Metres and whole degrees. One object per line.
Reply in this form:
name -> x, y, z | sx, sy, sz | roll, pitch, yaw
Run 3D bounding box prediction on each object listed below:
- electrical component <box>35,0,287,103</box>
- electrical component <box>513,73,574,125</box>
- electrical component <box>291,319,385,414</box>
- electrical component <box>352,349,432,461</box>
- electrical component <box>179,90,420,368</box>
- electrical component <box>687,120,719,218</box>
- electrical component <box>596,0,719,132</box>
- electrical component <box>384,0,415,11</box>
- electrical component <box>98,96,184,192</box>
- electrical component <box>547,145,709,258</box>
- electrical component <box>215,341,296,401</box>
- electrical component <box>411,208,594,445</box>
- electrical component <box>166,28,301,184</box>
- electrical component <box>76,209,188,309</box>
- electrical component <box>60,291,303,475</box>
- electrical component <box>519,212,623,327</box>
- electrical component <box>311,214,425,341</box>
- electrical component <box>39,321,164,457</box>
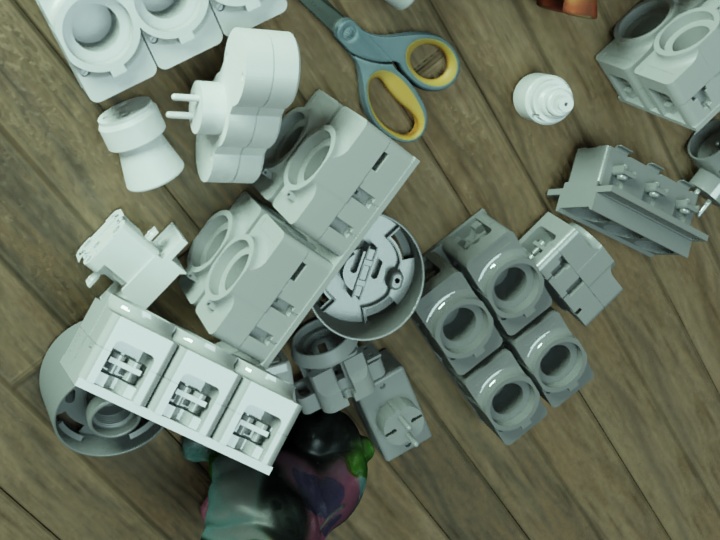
electrical component -> -0.136, -0.188, 0.724 | 0.150, 0.062, 0.089 | -29, 120, -10
electrical component -> 0.152, -0.137, 0.868 | 0.040, 0.078, 0.040 | -3, 104, -10
electrical component -> -0.024, 0.076, 0.891 | 0.078, 0.058, 0.057 | -26, 122, -11
electrical component -> 0.031, 0.125, 0.924 | 0.047, 0.076, 0.083 | -29, 120, -10
electrical component -> -0.053, -0.036, 0.800 | 0.060, 0.105, 0.186 | 34, 95, -31
electrical component -> 0.329, -0.084, 0.984 | 0.077, 0.044, 0.079 | 35, 96, -31
electrical component -> 0.297, -0.211, 0.879 | 0.186, 0.105, 0.060 | -44, 122, -1
electrical component -> 0.015, -0.220, 0.787 | 0.055, 0.045, 0.045 | 15, 105, -28
electrical component -> -0.157, -0.090, 0.767 | 0.045, 0.045, 0.055 | -27, 120, -11
electrical component -> 0.238, -0.060, 0.942 | 0.121, 0.079, 0.063 | 22, 80, -30
electrical component -> -0.106, 0.091, 0.858 | 0.096, 0.062, 0.061 | -15, 117, -18
electrical component -> 0.120, 0.055, 0.943 | 0.105, 0.060, 0.186 | -38, 121, -5
electrical component -> -0.097, -0.112, 0.749 | 0.074, 0.052, 0.138 | 0, 149, -24
electrical component -> -0.171, -0.007, 0.799 | 0.081, 0.042, 0.064 | -46, 120, 0
electrical component -> -0.125, 0.077, 0.760 | 0.150, 0.089, 0.061 | 30, 84, -22
electrical component -> 0.187, -0.004, 0.953 | 0.056, 0.050, 0.089 | -45, 122, 0
electrical component -> 0.000, 0.000, 0.860 | 0.099, 0.064, 0.099 | -3, 106, -13
electrical component -> -0.195, 0.093, 0.832 | 0.099, 0.064, 0.099 | -13, 130, -15
